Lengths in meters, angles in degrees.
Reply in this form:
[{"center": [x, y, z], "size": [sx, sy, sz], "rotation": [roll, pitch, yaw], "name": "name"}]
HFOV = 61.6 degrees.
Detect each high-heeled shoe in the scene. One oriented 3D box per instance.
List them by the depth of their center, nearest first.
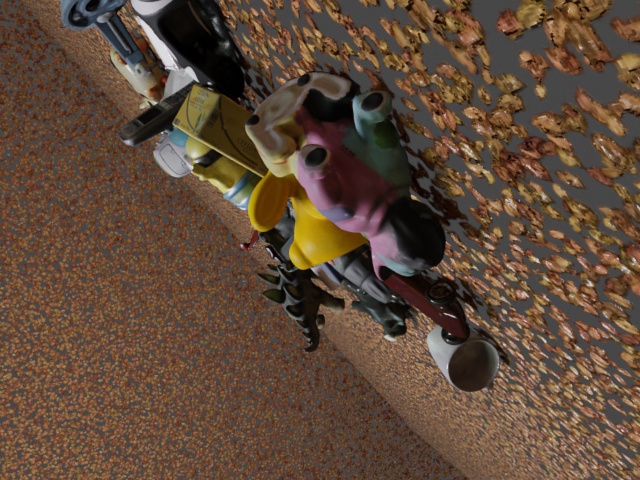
[{"center": [-0.135, -0.236, 0.623], "size": [0.145, 0.086, 0.249], "rotation": [47, 175, -14], "name": "high-heeled shoe"}]

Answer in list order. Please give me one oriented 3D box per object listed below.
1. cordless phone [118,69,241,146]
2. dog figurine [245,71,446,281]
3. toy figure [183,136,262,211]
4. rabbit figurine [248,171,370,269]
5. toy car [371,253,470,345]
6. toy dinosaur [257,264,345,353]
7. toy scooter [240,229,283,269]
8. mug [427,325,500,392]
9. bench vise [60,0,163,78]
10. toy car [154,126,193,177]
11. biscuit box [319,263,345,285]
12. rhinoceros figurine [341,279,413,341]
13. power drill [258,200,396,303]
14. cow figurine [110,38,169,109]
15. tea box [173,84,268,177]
[{"center": [-0.225, -0.201, 0.801], "size": [0.147, 0.184, 0.088], "rotation": [36, 155, 43], "name": "cordless phone"}, {"center": [0.040, -0.051, 0.559], "size": [0.192, 0.108, 0.219], "rotation": [35, 167, 44], "name": "dog figurine"}, {"center": [-0.135, -0.109, 0.860], "size": [0.180, 0.089, 0.082], "rotation": [37, 176, -18], "name": "toy figure"}, {"center": [-0.016, -0.060, 0.691], "size": [0.122, 0.162, 0.173], "rotation": [-126, 13, -76], "name": "rabbit figurine"}, {"center": [0.142, 0.070, 0.749], "size": [0.202, 0.053, 0.089], "rotation": [36, 154, 58], "name": "toy car"}, {"center": [-0.048, 0.136, 1.299], "size": [0.198, 0.105, 0.472], "rotation": [30, -166, -30], "name": "toy dinosaur"}, {"center": [-0.102, 0.001, 1.227], "size": [0.184, 0.135, 0.075], "rotation": [47, 168, -10], "name": "toy scooter"}, {"center": [0.214, 0.172, 0.804], "size": [0.109, 0.081, 0.107], "rotation": [43, -178, -20], "name": "mug"}, {"center": [-0.353, -0.366, 0.884], "size": [0.240, 0.129, 0.224], "rotation": [54, 168, -5], "name": "bench vise"}, {"center": [-0.239, -0.161, 0.932], "size": [0.109, 0.103, 0.162], "rotation": [53, 163, -23], "name": "toy car"}, {"center": [-0.002, -0.003, 1.022], "size": [0.202, 0.059, 0.063], "rotation": [52, 167, -26], "name": "biscuit box"}, {"center": [0.114, 0.115, 0.999], "size": [0.112, 0.073, 0.190], "rotation": [24, 156, 39], "name": "rhinoceros figurine"}, {"center": [0.013, 0.011, 0.849], "size": [0.232, 0.086, 0.207], "rotation": [49, -157, 25], "name": "power drill"}, {"center": [-0.370, -0.339, 1.151], "size": [0.127, 0.085, 0.194], "rotation": [28, 162, 44], "name": "cow figurine"}, {"center": [-0.106, -0.140, 0.752], "size": [0.169, 0.068, 0.098], "rotation": [26, -175, -41], "name": "tea box"}]
